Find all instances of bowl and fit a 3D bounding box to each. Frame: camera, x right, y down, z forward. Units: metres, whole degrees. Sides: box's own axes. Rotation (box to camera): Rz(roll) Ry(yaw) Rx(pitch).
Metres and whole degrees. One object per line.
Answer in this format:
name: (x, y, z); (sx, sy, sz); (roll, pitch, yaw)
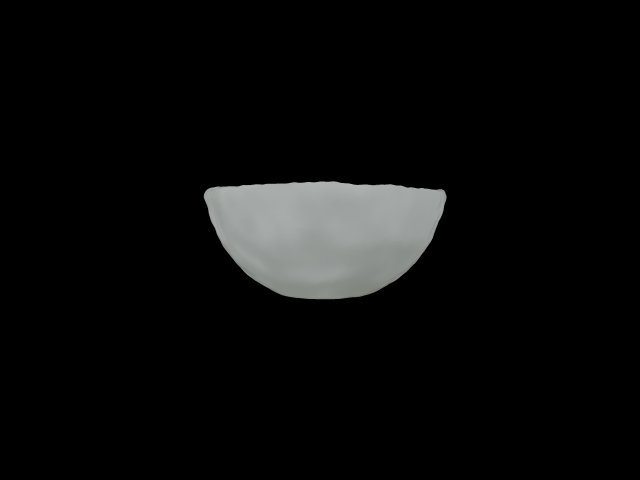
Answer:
bowl: (0.004, 0.001, 0.400); (0.167, 0.075, 0.167); (0, 2, 0)
